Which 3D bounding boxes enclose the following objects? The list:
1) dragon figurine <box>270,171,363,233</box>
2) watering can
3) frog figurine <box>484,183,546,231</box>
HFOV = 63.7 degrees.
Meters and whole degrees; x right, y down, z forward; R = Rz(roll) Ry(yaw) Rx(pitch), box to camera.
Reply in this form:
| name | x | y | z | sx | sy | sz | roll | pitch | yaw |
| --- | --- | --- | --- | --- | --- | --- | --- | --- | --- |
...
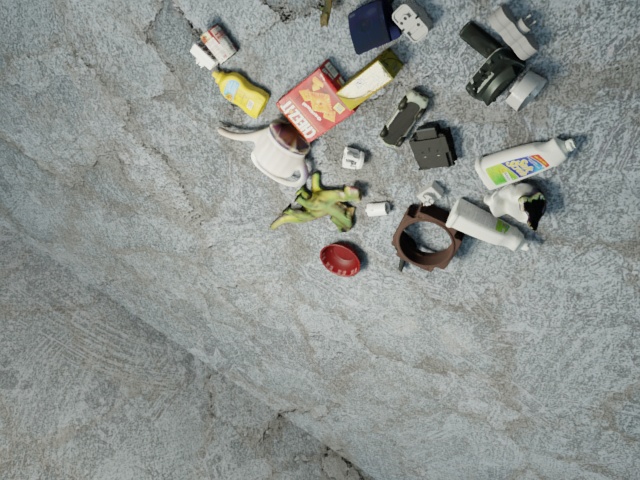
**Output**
| name | x | y | z | sx | sy | sz | roll | pitch | yaw |
| --- | --- | --- | --- | --- | --- | --- | --- | --- | --- |
| dragon figurine | 0.006 | -0.091 | 1.814 | 0.241 | 0.125 | 0.403 | 33 | -41 | -12 |
| watering can | -0.171 | -0.313 | 1.704 | 0.347 | 0.106 | 0.220 | 37 | -44 | -6 |
| frog figurine | 0.565 | -0.108 | 1.491 | 0.136 | 0.123 | 0.161 | 36 | -2 | -27 |
